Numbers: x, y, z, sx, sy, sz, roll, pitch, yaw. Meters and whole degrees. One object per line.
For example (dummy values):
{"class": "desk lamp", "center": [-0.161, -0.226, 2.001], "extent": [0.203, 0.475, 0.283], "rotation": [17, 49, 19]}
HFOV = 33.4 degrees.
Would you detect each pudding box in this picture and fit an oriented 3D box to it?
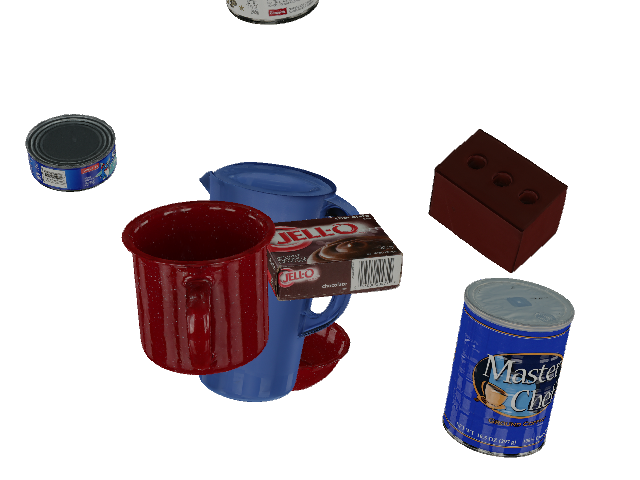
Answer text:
{"class": "pudding box", "center": [0.005, 0.013, 0.936], "extent": [0.113, 0.039, 0.090], "rotation": [-4, 26, -15]}

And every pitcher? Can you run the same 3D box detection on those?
{"class": "pitcher", "center": [-0.055, 0.046, 1.134], "extent": [0.144, 0.243, 0.149], "rotation": [0, 18, -24]}

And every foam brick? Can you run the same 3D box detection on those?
{"class": "foam brick", "center": [0.121, -0.027, 0.735], "extent": [0.078, 0.051, 0.053], "rotation": [37, 60, 23]}

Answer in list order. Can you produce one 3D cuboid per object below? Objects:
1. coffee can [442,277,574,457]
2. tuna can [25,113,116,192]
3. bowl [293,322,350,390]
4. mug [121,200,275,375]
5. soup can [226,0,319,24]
{"class": "coffee can", "center": [0.178, 0.120, 1.020], "extent": [0.103, 0.140, 0.103], "rotation": [6, 22, -3]}
{"class": "tuna can", "center": [-0.243, -0.086, 1.047], "extent": [0.086, 0.034, 0.086], "rotation": [2, 42, -2]}
{"class": "bowl", "center": [-0.044, 0.146, 1.363], "extent": [0.162, 0.055, 0.162], "rotation": [4, 23, -2]}
{"class": "mug", "center": [-0.072, 0.035, 0.654], "extent": [0.093, 0.081, 0.117], "rotation": [-3, 25, -6]}
{"class": "soup can", "center": [-0.035, -0.205, 0.714], "extent": [0.068, 0.102, 0.068], "rotation": [-2, 42, 2]}
